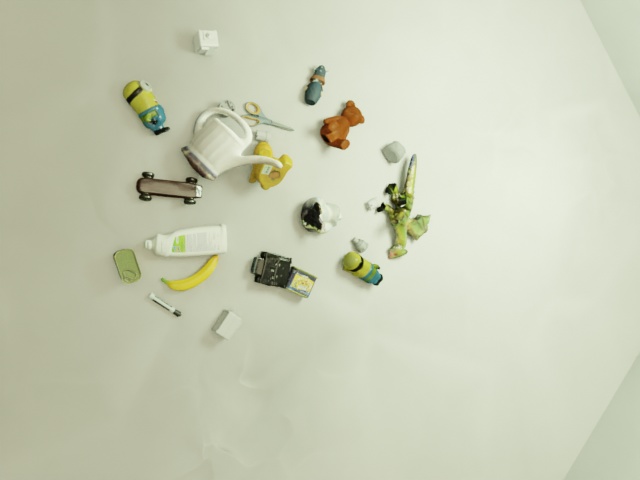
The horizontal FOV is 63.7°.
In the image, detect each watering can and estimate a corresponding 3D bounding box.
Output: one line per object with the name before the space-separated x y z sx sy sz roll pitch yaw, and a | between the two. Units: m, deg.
watering can | -0.296 -0.278 1.634 0.224 0.103 0.351 -46 69 -1

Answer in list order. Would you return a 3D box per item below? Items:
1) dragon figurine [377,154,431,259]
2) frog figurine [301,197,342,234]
dragon figurine | 0.360 -0.115 2.056 0.239 0.123 0.414 39 73 -39
frog figurine | 0.006 -0.094 1.870 0.137 0.121 0.161 64 29 -3
